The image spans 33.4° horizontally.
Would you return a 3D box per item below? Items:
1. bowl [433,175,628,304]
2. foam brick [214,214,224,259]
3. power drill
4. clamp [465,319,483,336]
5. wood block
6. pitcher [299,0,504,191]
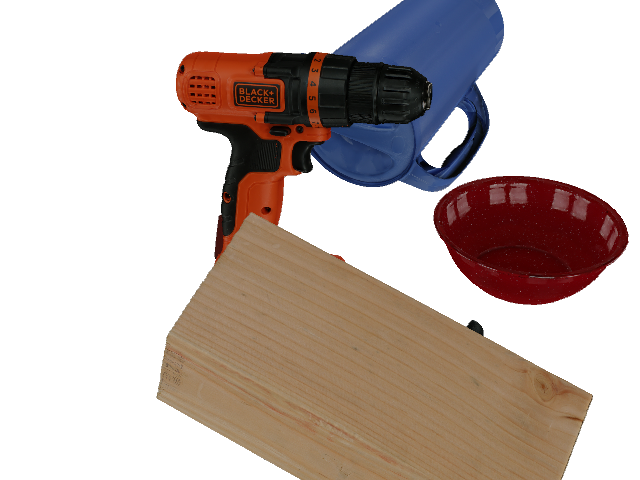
[{"bbox_3d":[0.175,0.006,0.908,0.162,0.055,0.162,1,33,-1],"label":"bowl"},{"bbox_3d":[-0.069,0.011,1.078,0.052,0.051,0.078,-5,29,-24],"label":"foam brick"},{"bbox_3d":[-0.013,-0.045,0.780,0.184,0.188,0.057,7,22,15],"label":"power drill"},{"bbox_3d":[0.126,0.125,1.071,0.120,0.039,0.171,-9,29,-10],"label":"clamp"},{"bbox_3d":[0.025,0.085,0.578,0.206,0.090,0.090,28,-32,5],"label":"wood block"},{"bbox_3d":[0.096,-0.161,1.063,0.145,0.149,0.242,8,38,34],"label":"pitcher"}]
